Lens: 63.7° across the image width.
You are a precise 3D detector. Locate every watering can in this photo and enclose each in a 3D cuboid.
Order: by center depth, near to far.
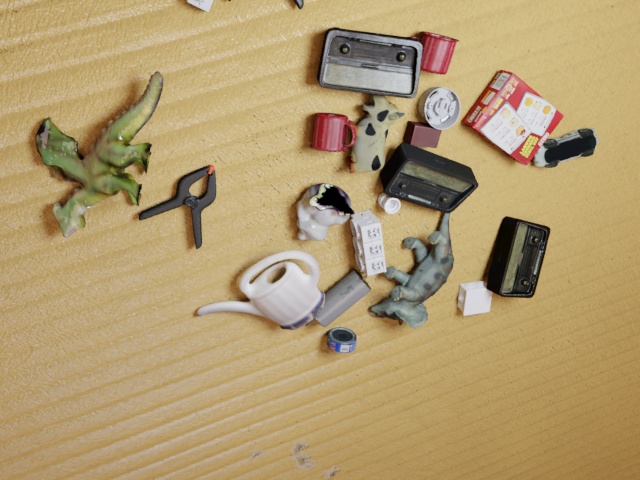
[{"bbox_3d":[-0.136,0.157,1.366,0.345,0.106,0.221,-33,120,15],"label":"watering can"}]

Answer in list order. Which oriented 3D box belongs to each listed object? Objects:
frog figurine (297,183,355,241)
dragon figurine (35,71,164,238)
[{"bbox_3d":[0.004,-0.066,1.317,0.137,0.125,0.156,-1,151,-24],"label":"frog figurine"},{"bbox_3d":[-0.487,-0.189,1.108,0.242,0.124,0.404,13,108,-12],"label":"dragon figurine"}]
